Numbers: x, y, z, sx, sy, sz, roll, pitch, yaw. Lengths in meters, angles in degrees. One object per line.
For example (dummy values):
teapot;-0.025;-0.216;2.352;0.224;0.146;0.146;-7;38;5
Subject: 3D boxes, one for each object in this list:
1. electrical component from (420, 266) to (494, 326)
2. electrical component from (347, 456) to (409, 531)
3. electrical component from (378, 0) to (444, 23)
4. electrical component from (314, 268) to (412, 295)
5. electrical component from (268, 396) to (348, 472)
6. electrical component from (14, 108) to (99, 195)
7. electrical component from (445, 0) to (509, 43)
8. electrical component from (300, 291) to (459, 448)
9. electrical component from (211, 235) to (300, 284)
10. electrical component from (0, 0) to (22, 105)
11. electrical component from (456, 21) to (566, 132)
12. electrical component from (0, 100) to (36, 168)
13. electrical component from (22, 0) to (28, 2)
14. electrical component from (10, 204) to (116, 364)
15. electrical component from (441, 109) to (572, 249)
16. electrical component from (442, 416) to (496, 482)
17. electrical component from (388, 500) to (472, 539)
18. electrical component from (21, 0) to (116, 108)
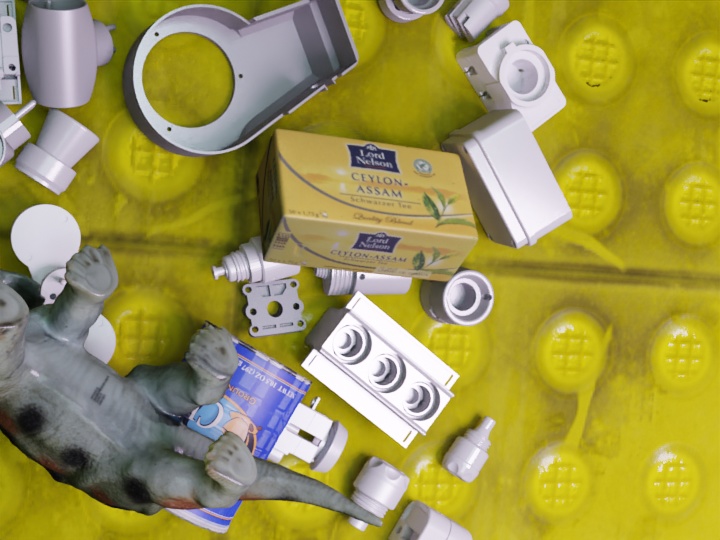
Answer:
electrical component;0.088;0.023;0.966;0.055;0.047;0.055;-1;94;-19
electrical component;0.012;0.201;0.955;0.043;0.043;0.062;34;84;-18
electrical component;0.044;-0.239;0.928;0.045;0.055;0.045;-1;94;-19
electrical component;0.000;0.000;0.936;0.081;0.043;0.043;0;94;-19
electrical component;-0.044;0.144;0.931;0.055;0.048;0.066;31;83;-11
electrical component;-0.239;-0.093;0.846;0.045;0.045;0.055;34;83;-18
electrical component;0.103;-0.231;0.958;0.040;0.040;0.046;43;85;-17
electrical component;0.014;0.085;0.937;0.121;0.063;0.078;40;81;-17
electrical component;-0.087;-0.008;0.907;0.078;0.040;0.040;-16;99;-17
electrical component;-0.281;-0.167;0.816;0.042;0.064;0.081;-5;96;-18
electrical component;0.137;-0.171;0.965;0.050;0.056;0.089;-38;105;-13
electrical component;-0.278;-0.103;0.815;0.079;0.077;0.044;-42;105;-13
electrical component;-0.255;-0.244;0.823;0.078;0.058;0.057;43;77;-17
electrical component;-0.231;0.016;0.841;0.052;0.074;0.138;-19;100;-17
electrical component;0.129;-0.080;0.955;0.057;0.078;0.113;-31;103;-8
electrical component;0.104;0.162;0.989;0.035;0.035;0.061;38;79;-18
electrical component;0.056;0.265;0.969;0.059;0.054;0.095;34;83;-18
electrical component;-0.221;-0.174;0.842;0.079;0.043;0.077;-31;135;-48
